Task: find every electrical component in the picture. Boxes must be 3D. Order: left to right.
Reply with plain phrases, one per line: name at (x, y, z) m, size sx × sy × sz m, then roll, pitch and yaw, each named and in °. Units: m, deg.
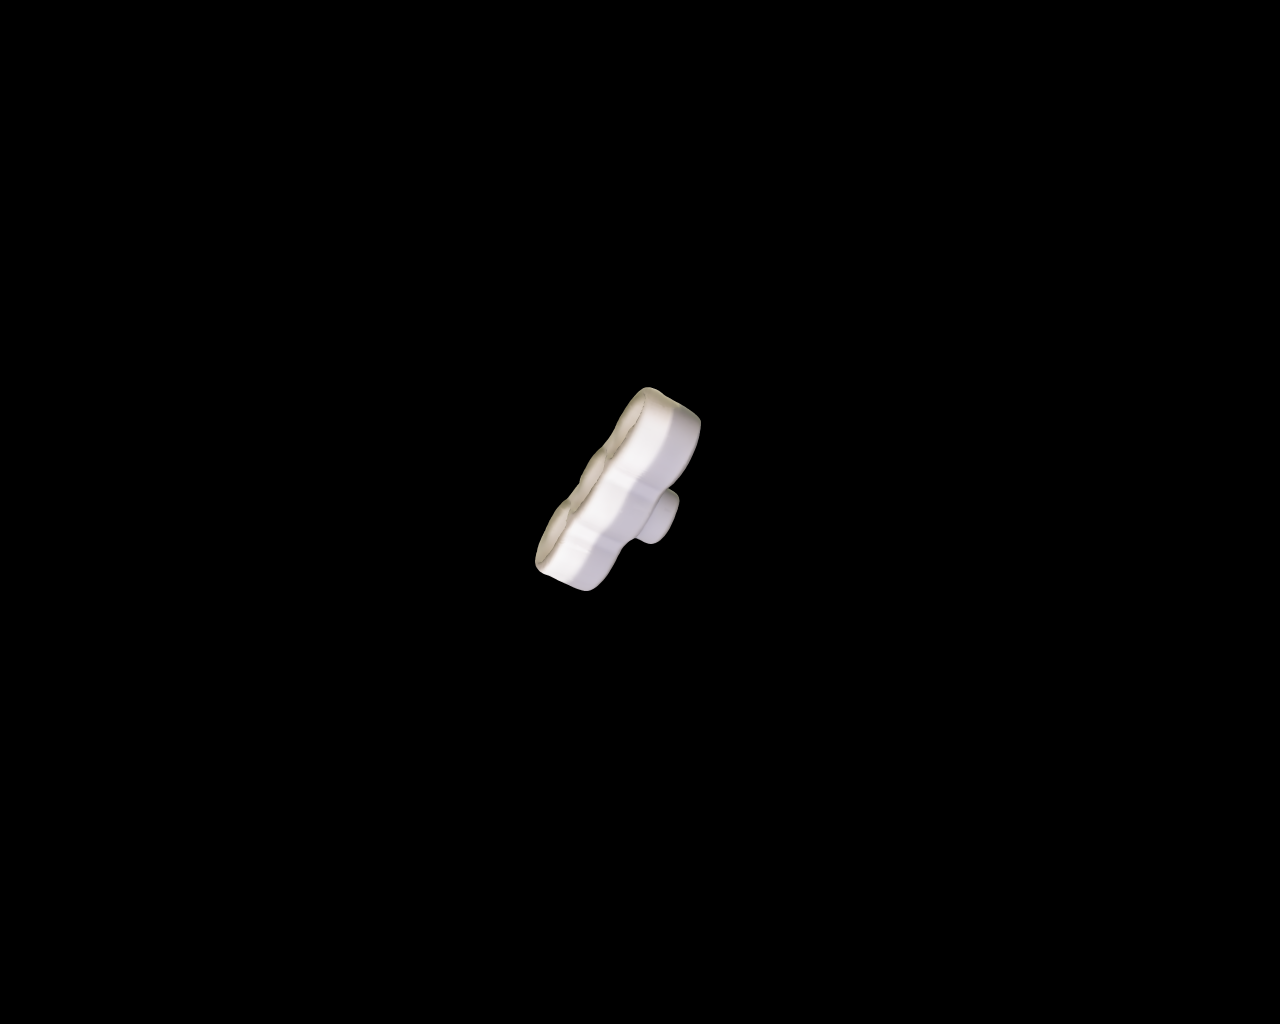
electrical component at (0.001, -0.003, 0.650) m, size 0.074 × 0.138 × 0.052 m, roll 28°, pitch 28°, yaw -16°
